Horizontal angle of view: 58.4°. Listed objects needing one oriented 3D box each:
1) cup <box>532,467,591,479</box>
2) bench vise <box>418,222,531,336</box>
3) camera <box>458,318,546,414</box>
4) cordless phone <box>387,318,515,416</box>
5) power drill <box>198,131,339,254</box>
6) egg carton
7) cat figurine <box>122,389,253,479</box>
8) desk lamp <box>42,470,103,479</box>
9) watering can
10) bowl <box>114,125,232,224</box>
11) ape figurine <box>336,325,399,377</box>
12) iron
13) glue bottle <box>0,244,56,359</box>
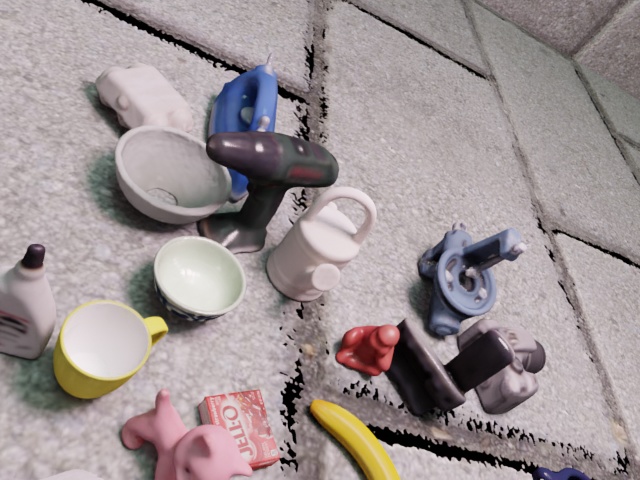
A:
[{"bbox_3d":[0.326,0.372,0.802,0.118,0.094,0.092,39,40,-1],"label":"cup"},{"bbox_3d":[0.247,0.029,0.961,0.122,0.219,0.207,12,47,-29],"label":"bench vise"},{"bbox_3d":[0.324,0.202,0.952,0.137,0.100,0.143,9,48,-31],"label":"camera"},{"bbox_3d":[0.185,0.157,0.822,0.094,0.184,0.147,-20,67,-46],"label":"cordless phone"},{"bbox_3d":[-0.088,-0.069,0.802,0.230,0.208,0.075,-10,60,-42],"label":"power drill"},{"bbox_3d":[-0.276,-0.213,0.900,0.150,0.069,0.107,47,40,9],"label":"egg carton"},{"bbox_3d":[-0.133,0.208,0.584,0.127,0.117,0.067,50,41,12],"label":"cat figurine"},{"bbox_3d":[-0.245,0.258,0.377,0.204,0.213,0.117,-11,61,-43],"label":"desk lamp"},{"bbox_3d":[0.010,0.004,0.822,0.101,0.193,0.172,8,49,-32],"label":"watering can"},{"bbox_3d":[-0.217,-0.081,0.819,0.168,0.074,0.167,21,43,-21],"label":"bowl"},{"bbox_3d":[0.078,0.150,0.819,0.076,0.092,0.077,-15,64,-44],"label":"ape figurine"},{"bbox_3d":[-0.110,-0.196,0.955,0.119,0.141,0.258,18,44,-24],"label":"iron"},{"bbox_3d":[-0.292,0.056,0.559,0.078,0.173,0.037,21,43,-20],"label":"glue bottle"}]
